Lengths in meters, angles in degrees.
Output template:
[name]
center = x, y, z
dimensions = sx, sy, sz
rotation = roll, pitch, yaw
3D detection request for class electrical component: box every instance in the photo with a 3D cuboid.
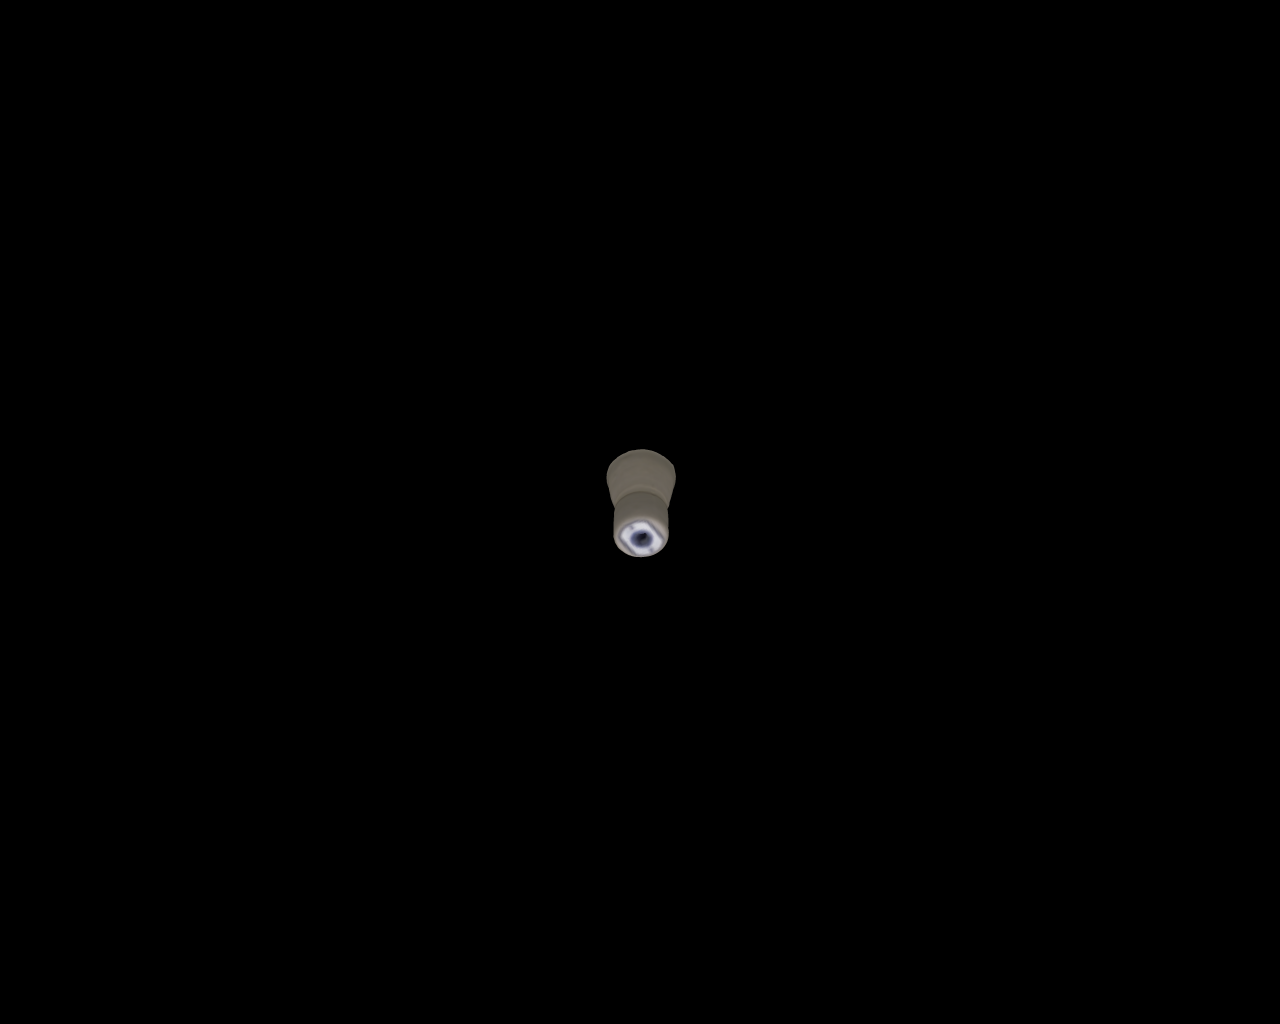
[electrical component]
center = 0.001, -0.003, 0.650
dimensions = 0.044, 0.044, 0.065
rotation = 0, 38, 0
